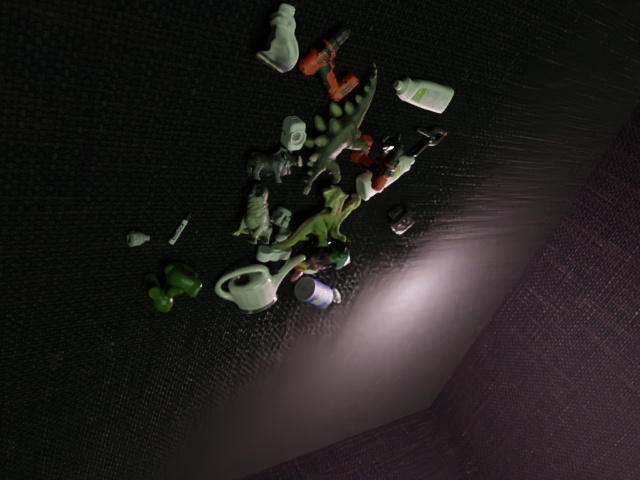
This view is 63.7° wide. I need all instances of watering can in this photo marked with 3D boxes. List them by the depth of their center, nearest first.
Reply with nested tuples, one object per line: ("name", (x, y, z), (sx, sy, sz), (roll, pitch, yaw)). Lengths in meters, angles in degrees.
("watering can", (-0.208, 0.162, 1.892), (0.348, 0.106, 0.219), (-15, 137, -3))

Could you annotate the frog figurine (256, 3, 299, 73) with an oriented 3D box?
("frog figurine", (-0.094, -0.530, 1.359), (0.159, 0.123, 0.137), (-58, 173, 6))

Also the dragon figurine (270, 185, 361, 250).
("dragon figurine", (0.006, -0.093, 1.853), (0.413, 0.123, 0.238), (-14, 127, -44))
